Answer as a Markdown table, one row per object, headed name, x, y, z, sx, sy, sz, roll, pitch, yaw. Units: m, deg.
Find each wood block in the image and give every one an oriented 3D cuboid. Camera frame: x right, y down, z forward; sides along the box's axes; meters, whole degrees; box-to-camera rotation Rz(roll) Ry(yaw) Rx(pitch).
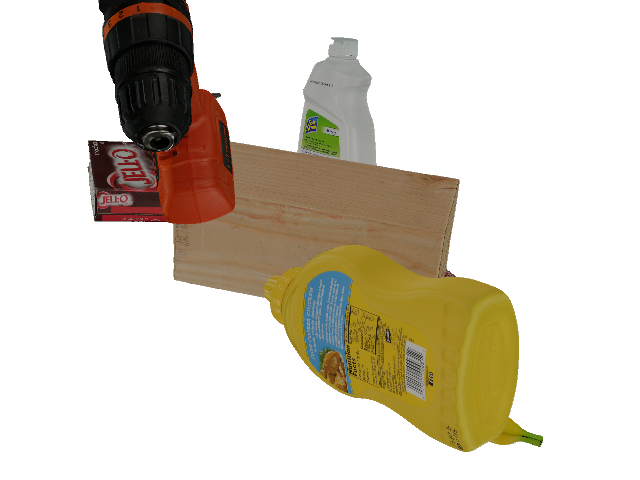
| name | x | y | z | sx | sy | sz | roll | pitch | yaw |
| --- | --- | --- | --- | --- | --- | --- | --- | --- | --- |
| wood block | -0.003 | -0.007 | 0.839 | 0.206 | 0.090 | 0.090 | 10 | 31 | 10 |

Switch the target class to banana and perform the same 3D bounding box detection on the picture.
| name | x | y | z | sx | sy | sz | roll | pitch | yaw |
| --- | --- | --- | --- | --- | --- | --- | --- | --- | --- |
| banana | 0.189 | 0.180 | 1.228 | 0.069 | 0.037 | 0.198 | 10 | 24 | -15 |

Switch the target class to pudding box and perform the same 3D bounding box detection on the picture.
| name | x | y | z | sx | sy | sz | roll | pitch | yaw |
| --- | --- | --- | --- | --- | --- | --- | --- | --- | --- |
| pudding box | -0.171 | -0.056 | 1.001 | 0.090 | 0.039 | 0.113 | 1 | 26 | -17 |

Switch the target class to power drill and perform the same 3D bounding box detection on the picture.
| name | x | y | z | sx | sy | sz | roll | pitch | yaw |
| --- | --- | --- | --- | --- | --- | --- | --- | --- | --- |
| power drill | -0.095 | -0.091 | 0.685 | 0.057 | 0.184 | 0.187 | -8 | -33 | -1 |

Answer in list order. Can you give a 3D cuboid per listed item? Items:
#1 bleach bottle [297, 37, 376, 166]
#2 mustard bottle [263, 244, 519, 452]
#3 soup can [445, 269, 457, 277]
| name | x | y | z | sx | sy | sz | roll | pitch | yaw |
| --- | --- | --- | --- | --- | --- | --- | --- | --- | --- |
| bleach bottle | 0.021 | -0.089 | 1.144 | 0.103 | 0.251 | 0.067 | 17 | 20 | 38 |
| mustard bottle | 0.032 | 0.054 | 0.666 | 0.058 | 0.096 | 0.192 | -20 | 26 | -39 |
| soup can | 0.117 | 0.069 | 0.978 | 0.068 | 0.068 | 0.102 | 0 | 26 | -34 |
